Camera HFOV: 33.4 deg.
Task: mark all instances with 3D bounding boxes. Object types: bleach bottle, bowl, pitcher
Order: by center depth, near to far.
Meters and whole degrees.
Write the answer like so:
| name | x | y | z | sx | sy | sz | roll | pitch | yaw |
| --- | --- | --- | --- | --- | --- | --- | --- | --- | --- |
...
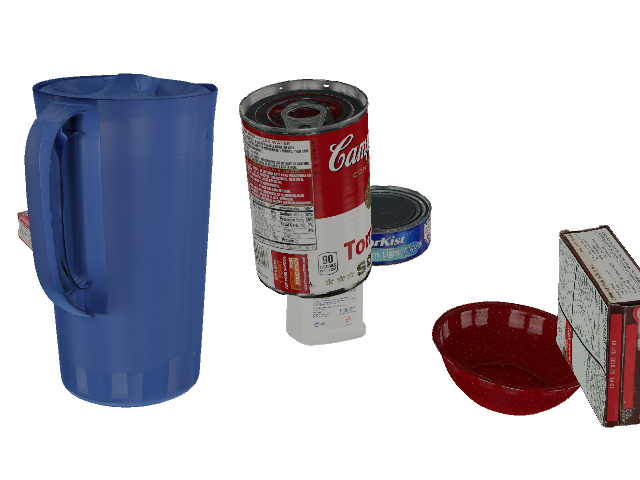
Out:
| name | x | y | z | sx | sy | sz | roll | pitch | yaw |
| --- | --- | --- | --- | --- | --- | --- | --- | --- | --- |
| pitcher | -0.150 | 0.000 | 0.799 | 0.149 | 0.243 | 0.145 | -4 | 16 | -22 |
| bowl | 0.186 | 0.122 | 1.041 | 0.162 | 0.055 | 0.162 | 4 | 26 | -2 |
| bleach bottle | 0.012 | -0.001 | 1.311 | 0.102 | 0.251 | 0.068 | -7 | 20 | -31 |

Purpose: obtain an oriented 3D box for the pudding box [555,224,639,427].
| name | x | y | z | sx | sy | sz | roll | pitch | yaw |
| --- | --- | --- | --- | --- | --- | --- | --- | --- | --- |
| pudding box | 0.186 | 0.053 | 0.693 | 0.039 | 0.090 | 0.113 | -5 | 25 | -4 |

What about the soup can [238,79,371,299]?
| name | x | y | z | sx | sy | sz | roll | pitch | yaw |
| --- | --- | --- | --- | --- | --- | --- | --- | --- | --- |
| soup can | -0.006 | -0.028 | 0.580 | 0.068 | 0.102 | 0.068 | -3 | 29 | 1 |

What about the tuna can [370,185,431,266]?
| name | x | y | z | sx | sy | sz | roll | pitch | yaw |
| --- | --- | --- | --- | --- | --- | --- | --- | --- | --- |
| tuna can | 0.048 | -0.013 | 0.874 | 0.086 | 0.034 | 0.086 | -3 | 27 | 1 |

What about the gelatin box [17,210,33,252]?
| name | x | y | z | sx | sy | sz | roll | pitch | yaw |
| --- | --- | --- | --- | --- | --- | --- | --- | --- | --- |
| gelatin box | -0.230 | -0.004 | 0.994 | 0.073 | 0.030 | 0.089 | -17 | 40 | -36 |
